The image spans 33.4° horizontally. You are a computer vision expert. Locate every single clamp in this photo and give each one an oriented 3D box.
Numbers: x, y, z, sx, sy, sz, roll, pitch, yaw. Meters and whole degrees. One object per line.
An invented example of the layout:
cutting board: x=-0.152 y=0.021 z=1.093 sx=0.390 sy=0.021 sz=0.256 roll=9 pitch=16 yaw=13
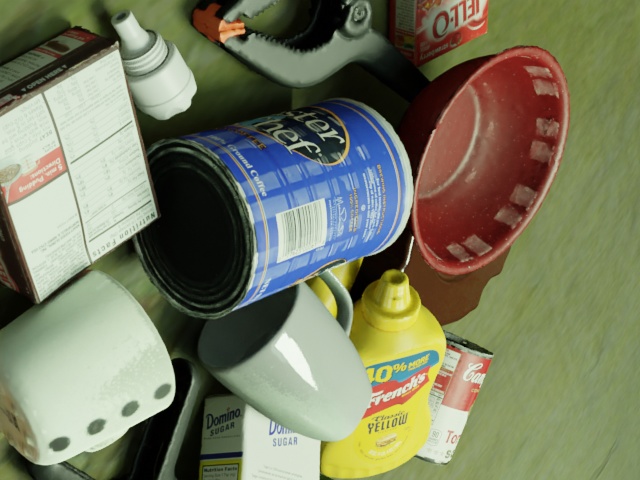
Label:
clamp: x=0.017 y=-0.136 z=0.660 sx=0.209 sy=0.036 sz=0.164 roll=-24 pitch=128 yaw=-33
clamp: x=-0.125 y=0.164 z=0.663 sx=0.120 sy=0.039 sz=0.171 roll=-16 pitch=120 yaw=-37

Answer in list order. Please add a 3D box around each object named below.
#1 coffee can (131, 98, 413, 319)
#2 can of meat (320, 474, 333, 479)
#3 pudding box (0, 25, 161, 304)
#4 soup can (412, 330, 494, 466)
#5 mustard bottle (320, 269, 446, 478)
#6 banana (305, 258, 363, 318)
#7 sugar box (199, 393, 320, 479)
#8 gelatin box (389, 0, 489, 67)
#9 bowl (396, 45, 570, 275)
coffee can: x=-0.027 y=-0.022 z=0.629 sx=0.140 sy=0.103 sz=0.103 roll=-21 pitch=125 yaw=-45
can of meat: x=-0.018 y=0.220 z=0.817 sx=0.102 sy=0.058 sz=0.084 roll=32 pitch=80 yaw=-55
pudding box: x=-0.133 y=-0.037 z=0.539 sx=0.089 sy=0.039 sz=0.113 roll=-40 pitch=140 yaw=-36
soup can: x=0.097 y=0.131 z=0.908 sx=0.068 sy=0.069 sz=0.102 roll=17 pitch=95 yaw=-55
mustard bottle: x=0.044 y=0.095 z=0.787 sx=0.096 sy=0.058 sz=0.192 roll=-12 pitch=135 yaw=-18
banana: x=0.003 y=0.010 z=0.743 sx=0.069 sy=0.037 sz=0.198 roll=29 pitch=85 yaw=-55
sugar box: x=-0.042 y=0.198 z=0.717 sx=0.093 sy=0.048 sz=0.176 roll=32 pitch=52 yaw=-50
gelatin box: x=0.087 y=-0.172 z=0.756 sx=0.089 sy=0.030 sz=0.073 roll=-30 pitch=132 yaw=-39
bowl: x=0.099 y=-0.060 z=0.721 sx=0.161 sy=0.055 sz=0.162 roll=-26 pitch=131 yaw=-35
